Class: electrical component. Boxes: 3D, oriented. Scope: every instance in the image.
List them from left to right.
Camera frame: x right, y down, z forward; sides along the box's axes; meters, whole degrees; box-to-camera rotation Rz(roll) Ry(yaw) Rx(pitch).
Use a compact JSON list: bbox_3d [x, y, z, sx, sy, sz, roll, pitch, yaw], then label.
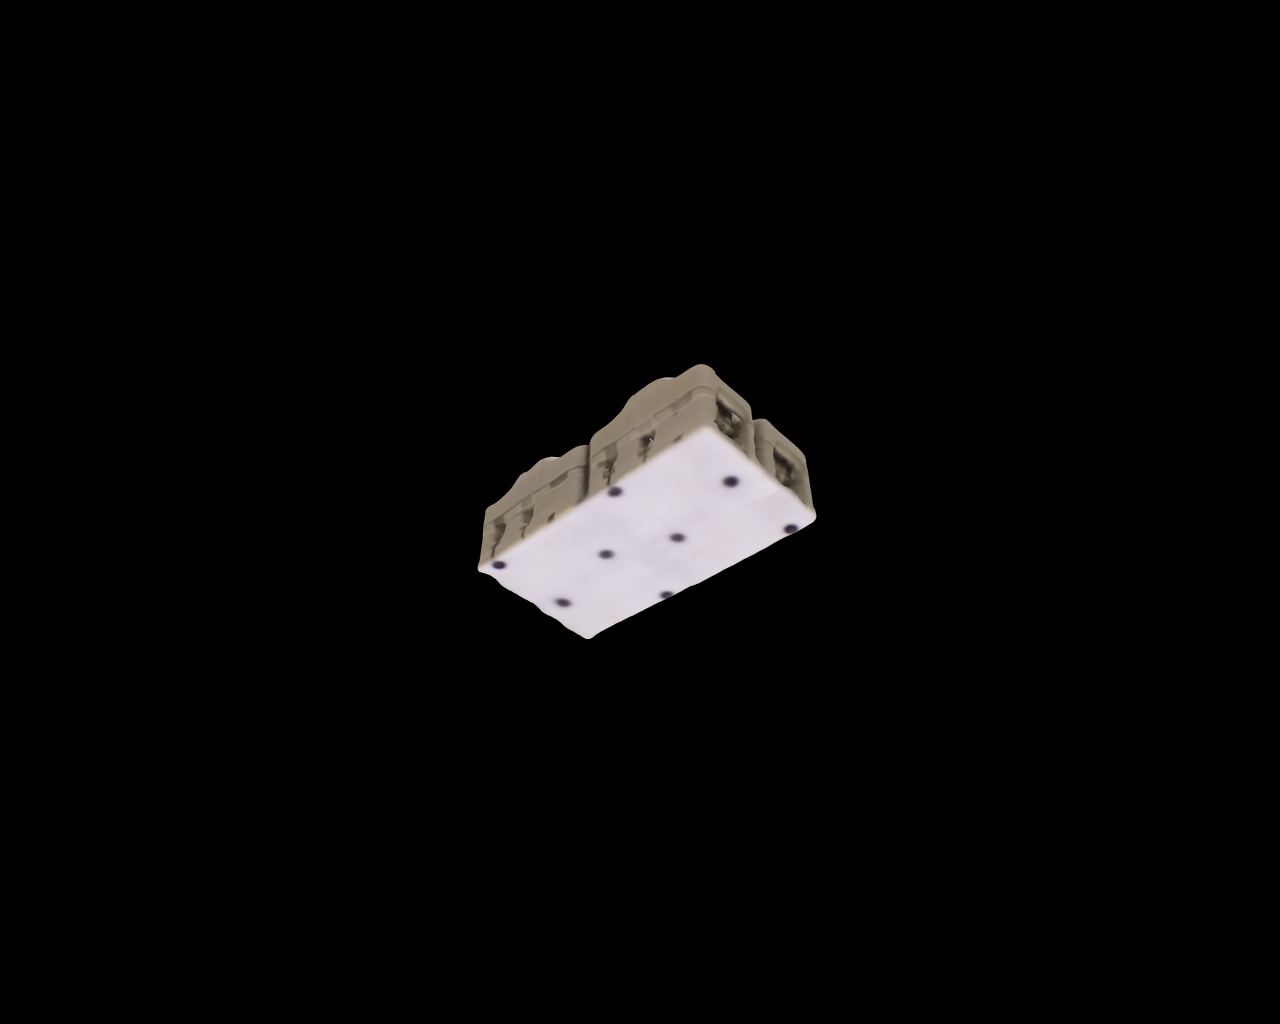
[{"bbox_3d":[0.001,-0.003,0.650,0.186,0.060,0.105,-31,-50,30],"label":"electrical component"}]
